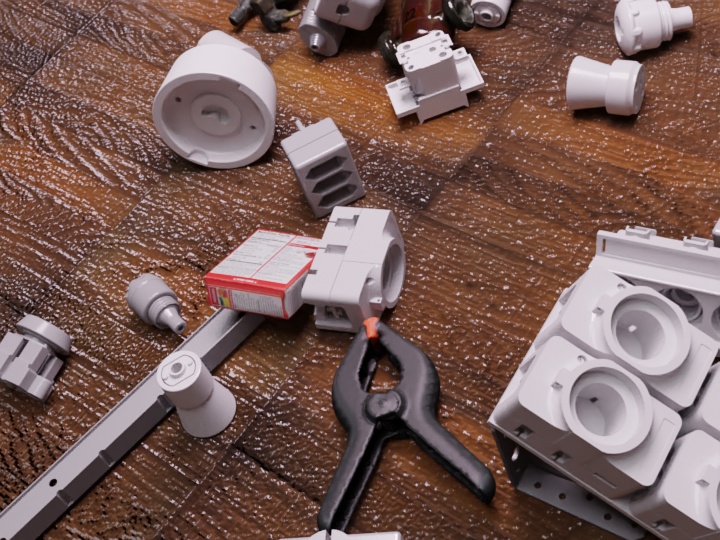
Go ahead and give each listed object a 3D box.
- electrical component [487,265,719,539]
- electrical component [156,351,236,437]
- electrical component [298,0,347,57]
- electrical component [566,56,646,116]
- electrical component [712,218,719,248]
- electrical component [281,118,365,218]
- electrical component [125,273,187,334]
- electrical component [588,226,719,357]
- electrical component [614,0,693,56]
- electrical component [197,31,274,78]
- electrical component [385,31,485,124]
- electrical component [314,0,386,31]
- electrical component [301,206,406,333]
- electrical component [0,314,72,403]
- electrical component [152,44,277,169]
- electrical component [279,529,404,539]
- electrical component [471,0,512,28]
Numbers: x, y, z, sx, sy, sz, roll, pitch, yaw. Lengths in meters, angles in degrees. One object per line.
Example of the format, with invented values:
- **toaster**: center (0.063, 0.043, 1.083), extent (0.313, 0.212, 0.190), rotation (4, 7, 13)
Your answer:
- **electrical component**: center (0.187, 0.093, 0.636), extent (0.186, 0.060, 0.105), rotation (33, 66, 2)
- **electrical component**: center (-0.123, 0.089, 0.796), extent (0.044, 0.065, 0.044), rotation (-9, 51, 12)
- **electrical component**: center (-0.033, -0.242, 1.039), extent (0.043, 0.043, 0.081), rotation (3, 54, 21)
- **electrical component**: center (0.204, -0.152, 0.889), extent (0.055, 0.045, 0.045), rotation (11, 58, 25)
- **electrical component**: center (0.283, -0.044, 0.756), extent (0.047, 0.076, 0.065), rotation (21, 62, 31)
- **electrical component**: center (-0.038, -0.097, 0.913), extent (0.047, 0.065, 0.076), rotation (-27, 50, -3)
- **electrical component**: center (-0.163, 0.031, 0.875), extent (0.035, 0.035, 0.061), rotation (-41, 54, -15)
- **electrical component**: center (0.225, 0.013, 0.739), extent (0.121, 0.078, 0.063), rotation (13, 37, 27)
- **electrical component**: center (0.252, -0.211, 0.920), extent (0.062, 0.048, 0.048), rotation (-9, 51, 3)
- **electrical component**: center (-0.117, -0.195, 1.031), extent (0.043, 0.043, 0.081), rotation (-44, 53, -17)
- **electrical component**: center (0.062, -0.170, 0.938), extent (0.081, 0.063, 0.042), rotation (-21, 49, 3)
- **electrical component**: center (-0.003, -0.275, 1.007), extent (0.059, 0.053, 0.095), rotation (16, 58, -11)
- **electrical component**: center (0.000, 0.000, 0.834), extent (0.056, 0.050, 0.089), rotation (5, 55, 22)
- **electrical component**: center (-0.267, 0.070, 0.873), extent (0.066, 0.048, 0.055), rotation (17, 68, 29)
- **electrical component**: center (-0.125, -0.150, 0.960), extent (0.108, 0.108, 0.060), rotation (-6, 46, 14)
- **electrical component**: center (-0.016, 0.188, 0.676), extent (0.083, 0.075, 0.047), rotation (-7, 51, 14)
- **electrical component**: center (0.126, -0.259, 1.002), extent (0.044, 0.044, 0.065), rotation (8, 61, 24)
